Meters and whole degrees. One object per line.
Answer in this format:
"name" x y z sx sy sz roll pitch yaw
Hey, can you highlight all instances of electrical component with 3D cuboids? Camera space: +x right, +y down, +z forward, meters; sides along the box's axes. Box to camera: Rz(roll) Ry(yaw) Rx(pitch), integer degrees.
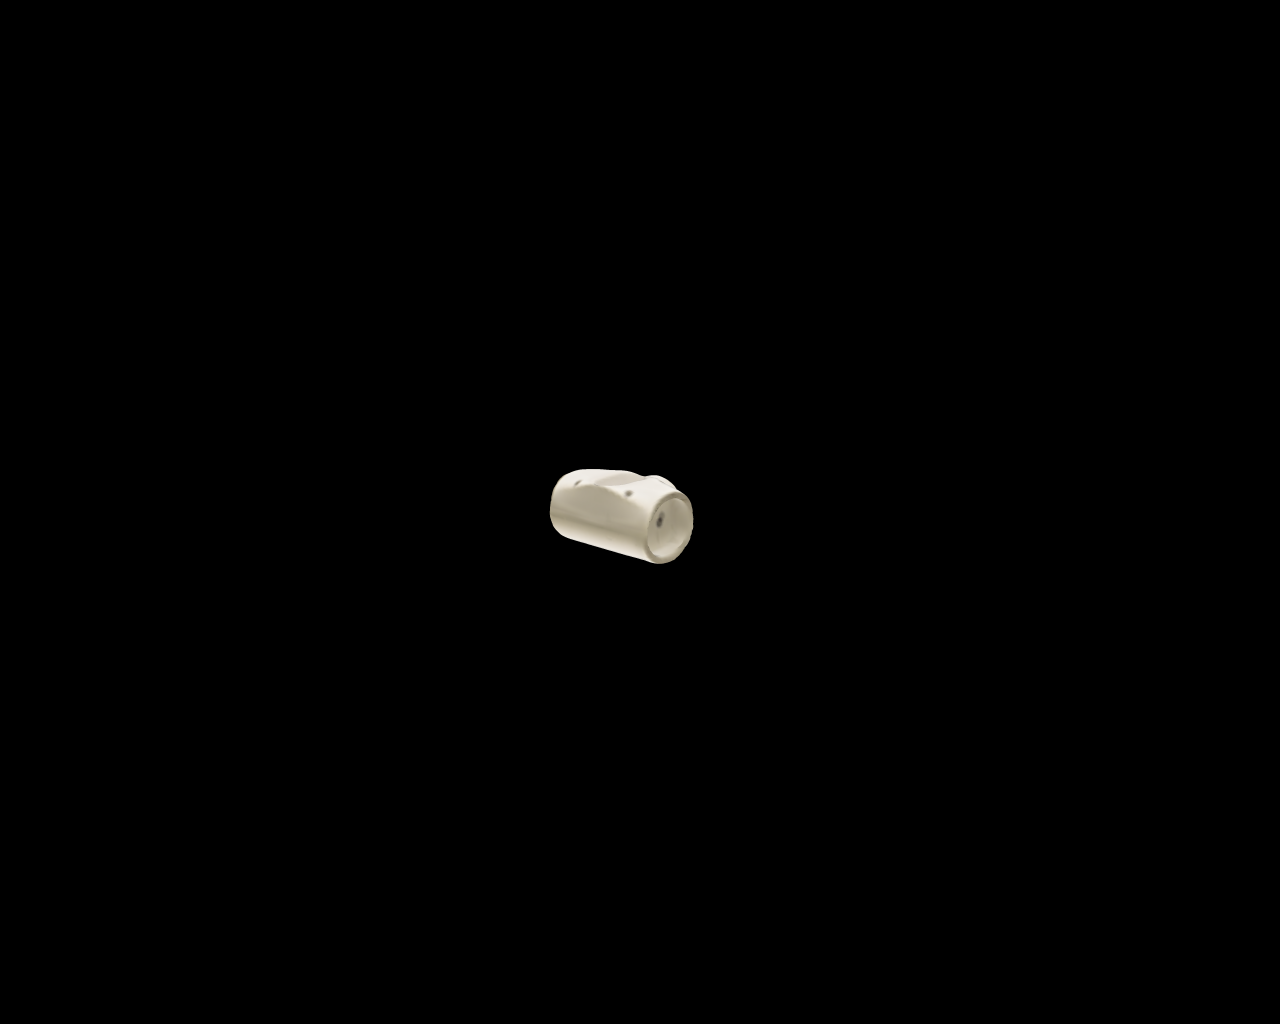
"electrical component" 0.001 -0.003 0.650 0.077 0.043 0.079 15 22 40
